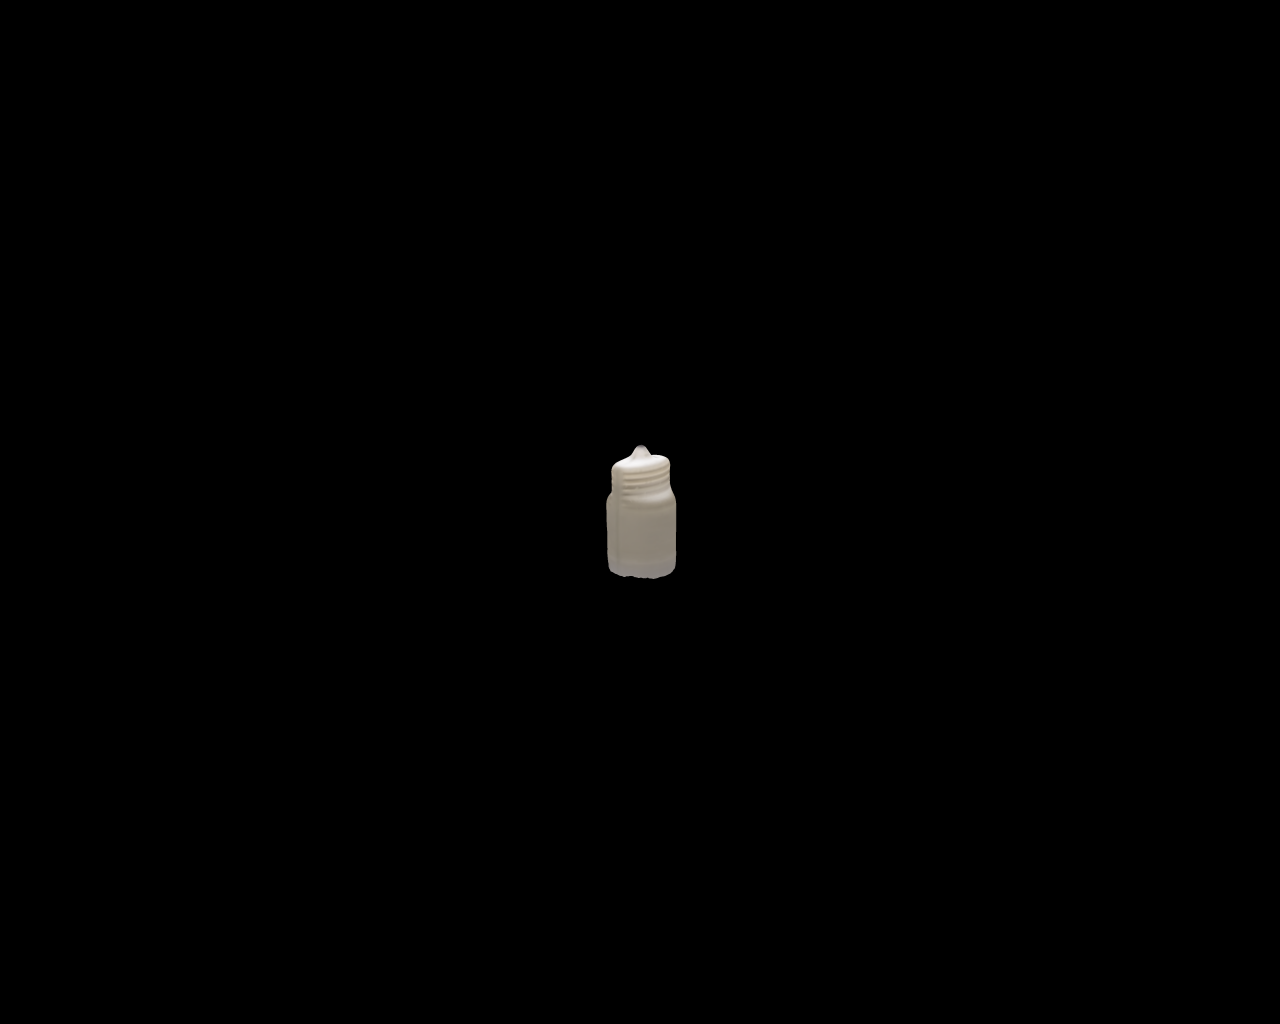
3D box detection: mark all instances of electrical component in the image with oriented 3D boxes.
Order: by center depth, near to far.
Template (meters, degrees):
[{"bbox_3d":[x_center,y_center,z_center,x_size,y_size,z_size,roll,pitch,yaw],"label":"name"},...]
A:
[{"bbox_3d":[0.001,-0.003,0.650,0.043,0.080,0.043,0,17,0],"label":"electrical component"}]
